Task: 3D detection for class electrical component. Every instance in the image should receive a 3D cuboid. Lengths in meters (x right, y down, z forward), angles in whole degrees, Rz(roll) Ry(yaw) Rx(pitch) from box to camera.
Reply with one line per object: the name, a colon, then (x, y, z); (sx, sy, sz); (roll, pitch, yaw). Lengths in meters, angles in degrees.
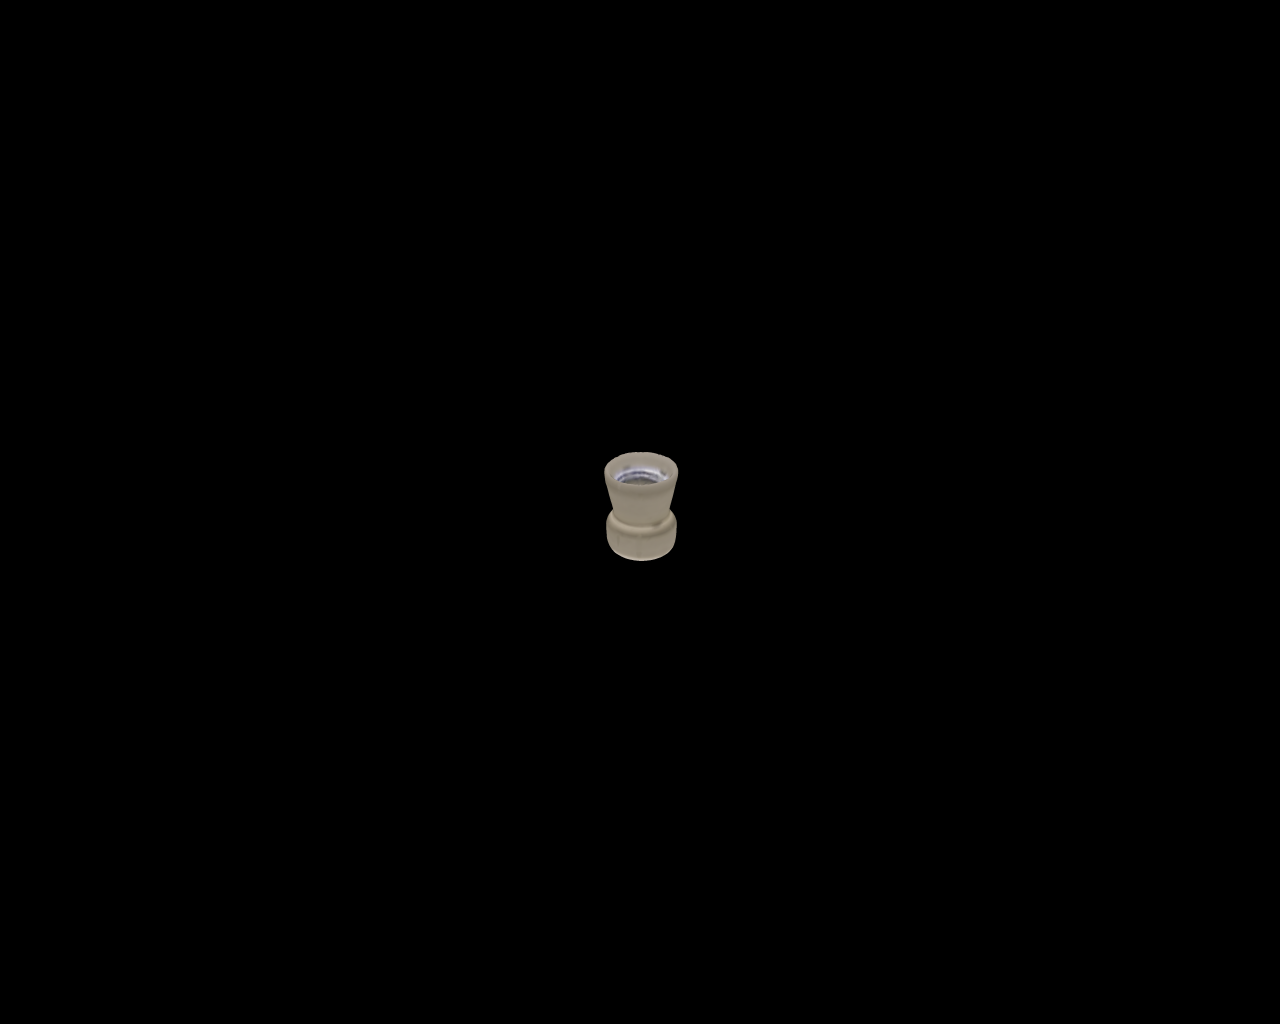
electrical component: (0.001, -0.003, 0.650); (0.045, 0.055, 0.045); (0, 30, 0)
